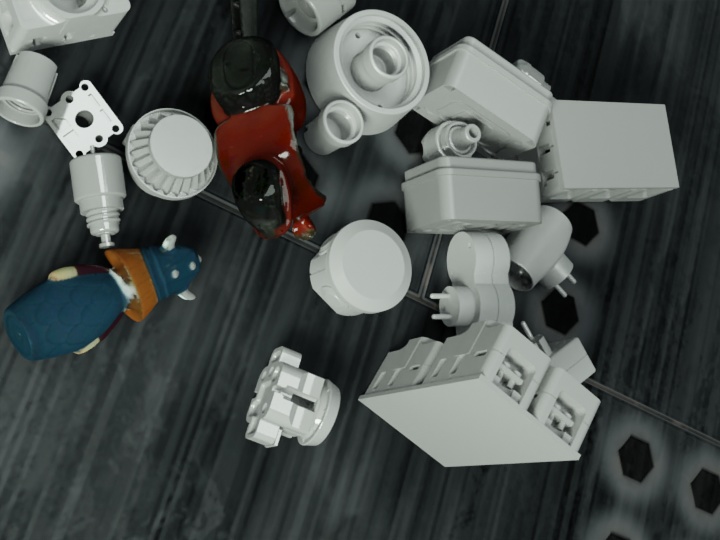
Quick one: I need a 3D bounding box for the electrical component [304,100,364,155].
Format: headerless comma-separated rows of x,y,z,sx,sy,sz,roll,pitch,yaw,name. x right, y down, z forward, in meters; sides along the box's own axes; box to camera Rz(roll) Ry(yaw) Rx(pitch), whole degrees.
-0.024,-0.124,0.950,0.040,0.046,0.040,6,76,-27,electrical component

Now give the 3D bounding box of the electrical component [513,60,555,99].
0.173,-0.181,1.075,0.061,0.035,0.035,34,65,-14,electrical component

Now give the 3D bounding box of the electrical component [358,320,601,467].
0.095,0.104,0.885,0.105,0.186,0.060,39,64,-16,electrical component

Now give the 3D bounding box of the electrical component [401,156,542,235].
0.103,-0.067,0.989,0.113,0.078,0.057,1,82,-29,electrical component

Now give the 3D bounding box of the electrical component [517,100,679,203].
0.238,-0.117,1.083,0.150,0.062,0.089,-3,81,-29,electrical component

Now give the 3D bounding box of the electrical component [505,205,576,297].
0.179,-0.008,1.038,0.079,0.043,0.077,46,62,-13,electrical component

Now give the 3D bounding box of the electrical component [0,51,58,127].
-0.257,-0.140,0.831,0.040,0.040,0.046,24,64,-23,electrical component

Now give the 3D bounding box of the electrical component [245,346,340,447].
-0.053,0.110,0.878,0.057,0.058,0.078,24,68,-19,electrical component

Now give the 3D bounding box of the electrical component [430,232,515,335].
0.097,0.033,0.979,0.074,0.052,0.138,1,79,-26,electrical component

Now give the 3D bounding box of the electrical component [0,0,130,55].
-0.252,-0.257,0.845,0.089,0.062,0.150,-20,89,-30,electrical component

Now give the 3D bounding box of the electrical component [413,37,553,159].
0.116,-0.160,1.017,0.113,0.078,0.057,30,69,-20,electrical component

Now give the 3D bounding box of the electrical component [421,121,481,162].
0.088,-0.118,1.001,0.043,0.062,0.043,7,76,-28,electrical component

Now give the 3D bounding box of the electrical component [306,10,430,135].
0.012,-0.183,0.974,0.108,0.060,0.108,6,76,-27,electrical component

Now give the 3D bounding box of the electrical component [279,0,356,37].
-0.039,-0.243,0.964,0.055,0.055,0.047,48,65,-11,electrical component

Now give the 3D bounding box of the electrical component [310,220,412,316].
0.000,0.000,0.934,0.080,0.051,0.080,6,76,-27,electrical component

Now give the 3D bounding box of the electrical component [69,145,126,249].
-0.203,-0.056,0.841,0.040,0.040,0.078,-5,82,-29,electrical component

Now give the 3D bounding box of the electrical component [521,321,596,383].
0.164,0.085,1.007,0.083,0.047,0.075,-32,95,-30,electrical component
